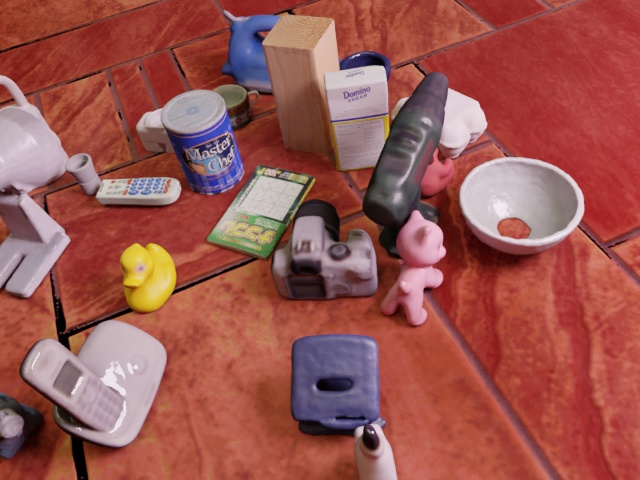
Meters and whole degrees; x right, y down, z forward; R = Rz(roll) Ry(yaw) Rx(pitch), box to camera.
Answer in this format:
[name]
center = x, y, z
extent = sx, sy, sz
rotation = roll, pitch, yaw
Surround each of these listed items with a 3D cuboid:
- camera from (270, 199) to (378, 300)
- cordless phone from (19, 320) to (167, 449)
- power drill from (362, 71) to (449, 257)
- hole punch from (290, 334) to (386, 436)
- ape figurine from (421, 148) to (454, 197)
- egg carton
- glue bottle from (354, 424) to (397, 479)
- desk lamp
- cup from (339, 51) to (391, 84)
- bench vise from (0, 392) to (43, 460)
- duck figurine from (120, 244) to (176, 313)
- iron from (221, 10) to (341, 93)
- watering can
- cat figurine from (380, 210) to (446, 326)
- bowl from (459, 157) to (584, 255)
[camera]
center = 0.007, 0.003, 0.805
extent = 0.143, 0.101, 0.137
rotation = -2, 50, 7
[cordless phone]
center = -0.263, 0.147, 0.671
extent = 0.094, 0.185, 0.147
rotation = 3, 51, 11
[power drill]
center = 0.125, -0.086, 0.791
extent = 0.075, 0.209, 0.230
rotation = 15, 54, 20
[hole punch]
center = 0.021, 0.170, 0.670
extent = 0.108, 0.091, 0.101
rotation = -3, 50, 6
[ape figurine]
center = 0.166, -0.119, 0.887
extent = 0.077, 0.092, 0.076
rotation = 19, 56, 23
[egg carton]
center = 0.201, -0.205, 0.968
extent = 0.150, 0.069, 0.107
rotation = 35, 63, 31
[glue bottle]
center = 0.054, 0.220, 0.570
extent = 0.037, 0.173, 0.078
rotation = -14, 50, -2
[desk lamp]
center = -0.463, -0.058, 0.852
extent = 0.117, 0.214, 0.203
rotation = 7, 52, 14
[cup]
center = 0.069, -0.274, 1.029
extent = 0.117, 0.095, 0.091
rotation = -4, 50, 6
[bench vise]
center = -0.433, 0.157, 0.665
extent = 0.207, 0.220, 0.121
rotation = 2, 51, 11
[duck figurine]
center = -0.254, 0.040, 0.822
extent = 0.077, 0.086, 0.104
rotation = -1, 50, 8
[iron]
center = -0.065, -0.368, 1.097
extent = 0.257, 0.142, 0.119
rotation = 8, 52, 15
[watering can]
center = -0.530, -0.190, 0.984
extent = 0.172, 0.194, 0.101
rotation = -6, 50, 4
[cat figurine]
center = 0.125, 0.029, 0.755
extent = 0.067, 0.118, 0.128
rotation = 15, 54, 20
[bowl]
center = 0.280, -0.037, 0.814
extent = 0.167, 0.075, 0.167
rotation = -4, 50, 5
